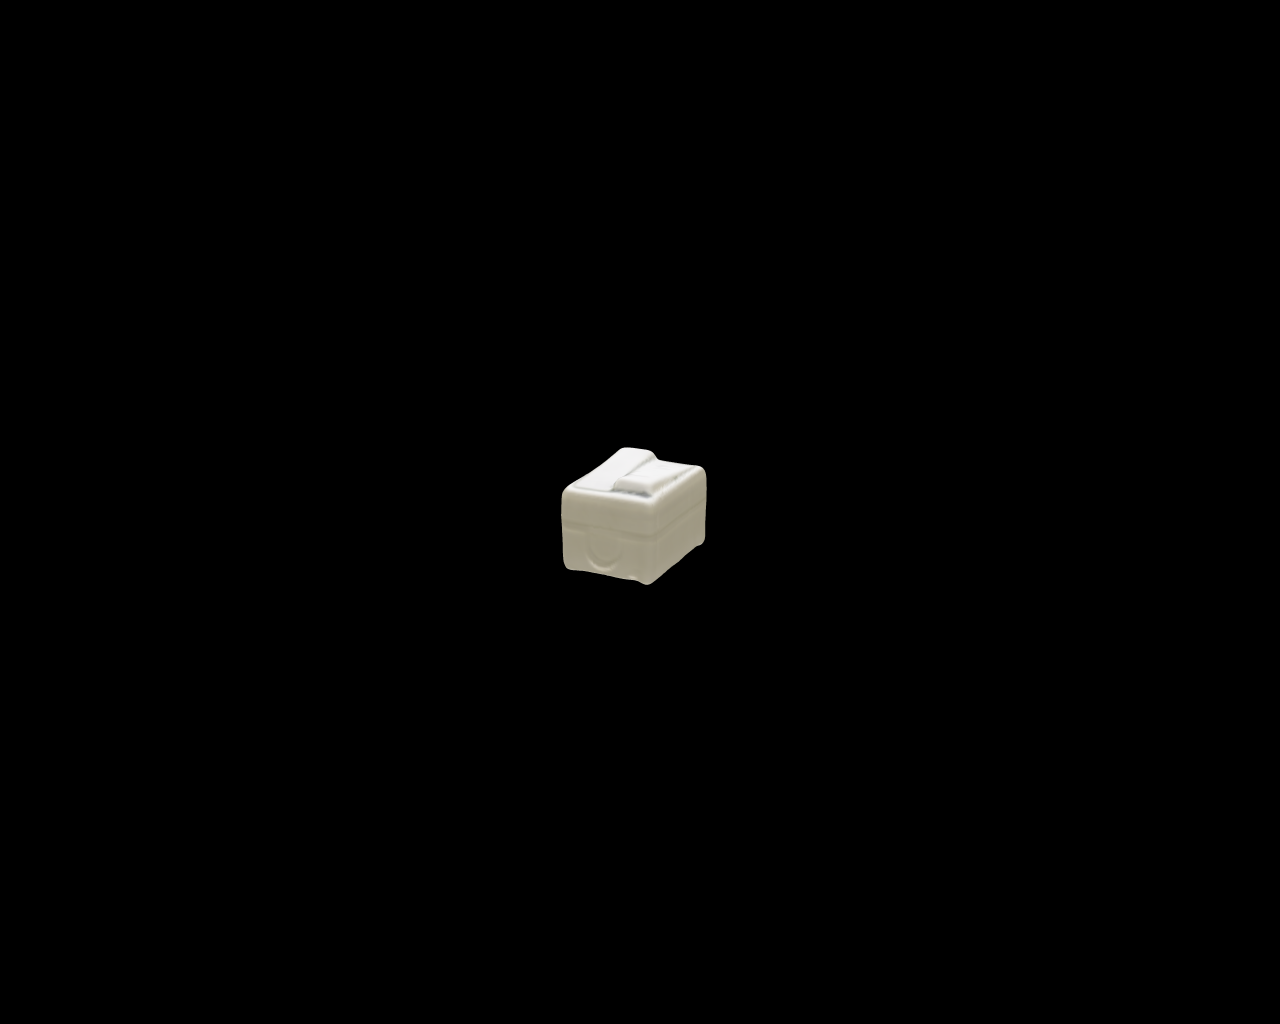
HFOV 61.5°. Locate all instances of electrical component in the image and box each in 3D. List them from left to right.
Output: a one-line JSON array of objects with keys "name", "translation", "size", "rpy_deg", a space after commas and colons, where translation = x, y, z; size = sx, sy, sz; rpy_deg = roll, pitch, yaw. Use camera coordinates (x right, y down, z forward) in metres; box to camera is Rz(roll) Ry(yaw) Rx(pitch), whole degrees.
[{"name": "electrical component", "translation": [0.001, -0.003, 0.650], "size": [0.062, 0.061, 0.096], "rpy_deg": [10, 23, 26]}]
